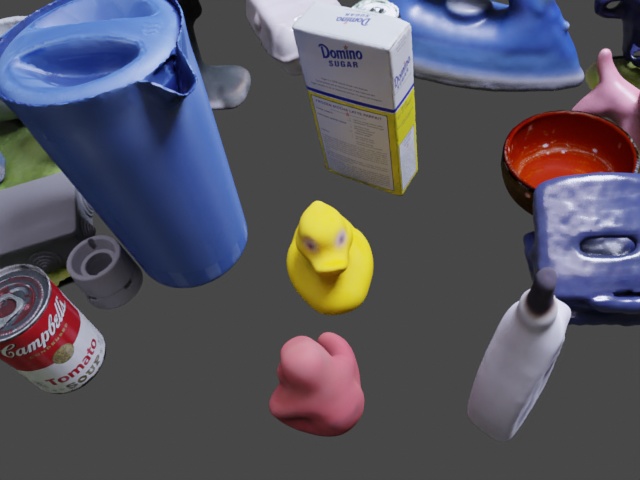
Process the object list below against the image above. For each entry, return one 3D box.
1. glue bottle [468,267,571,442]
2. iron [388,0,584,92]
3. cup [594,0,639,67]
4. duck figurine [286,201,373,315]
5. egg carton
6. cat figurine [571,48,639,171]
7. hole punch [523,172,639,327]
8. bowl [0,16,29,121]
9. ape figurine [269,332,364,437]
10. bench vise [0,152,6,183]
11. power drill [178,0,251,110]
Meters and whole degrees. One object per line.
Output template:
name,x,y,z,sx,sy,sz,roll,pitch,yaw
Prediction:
glue bottle,0.132,0.068,0.368,0.037,0.173,0.078,31,64,28
iron,0.168,-0.255,0.624,0.257,0.142,0.119,20,59,22
cup,0.344,-0.229,0.605,0.117,0.095,0.091,-5,53,6
duck figurine,0.005,0.002,0.493,0.077,0.086,0.104,-13,53,0
egg carton,-0.030,-0.275,0.716,0.107,0.069,0.150,-24,53,-9
cat figurine,0.305,-0.132,0.524,0.067,0.118,0.127,-36,56,-17
hole punch,0.223,0.009,0.450,0.108,0.091,0.101,-2,53,8
bowl,-0.390,-0.202,0.717,0.167,0.075,0.167,-4,53,6
ape figurine,-0.005,0.100,0.418,0.078,0.092,0.076,-30,55,-13
bench vise,-0.426,-0.094,0.551,0.121,0.220,0.207,-10,53,2
power drill,-0.145,-0.244,0.624,0.229,0.209,0.075,-1,53,9
